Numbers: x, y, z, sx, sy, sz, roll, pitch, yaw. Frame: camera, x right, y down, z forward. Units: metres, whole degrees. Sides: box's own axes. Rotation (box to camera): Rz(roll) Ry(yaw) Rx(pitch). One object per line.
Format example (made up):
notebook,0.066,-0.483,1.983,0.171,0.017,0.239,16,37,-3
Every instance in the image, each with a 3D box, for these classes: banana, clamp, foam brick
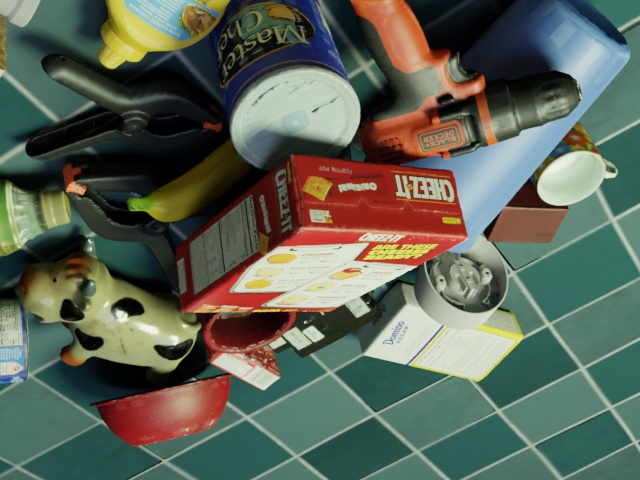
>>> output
banana,-0.084,-0.074,0.964,0.197,0.037,0.069,-40,170,-9
clamp,-0.159,-0.018,1.027,0.209,0.036,0.165,16,127,-36
foam brick,0.210,-0.032,1.120,0.078,0.051,0.053,2,135,-19
clamp,-0.167,-0.116,0.919,0.171,0.039,0.120,-8,153,-18

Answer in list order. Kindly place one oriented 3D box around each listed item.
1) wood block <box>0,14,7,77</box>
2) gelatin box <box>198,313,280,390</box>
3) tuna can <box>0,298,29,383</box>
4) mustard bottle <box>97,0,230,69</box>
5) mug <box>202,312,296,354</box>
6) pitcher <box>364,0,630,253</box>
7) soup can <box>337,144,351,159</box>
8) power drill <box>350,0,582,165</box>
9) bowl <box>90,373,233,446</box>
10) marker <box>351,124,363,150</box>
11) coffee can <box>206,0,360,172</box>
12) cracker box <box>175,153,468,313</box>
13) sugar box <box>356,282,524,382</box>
wood block,-0.338,-0.106,0.842,0.090,0.090,0.206,23,124,-35
gelatin box,-0.087,0.113,1.159,0.030,0.073,0.089,-39,132,20
tuna can,-0.311,0.100,1.065,0.033,0.086,0.086,-2,135,-19
mustard bottle,-0.112,-0.205,0.834,0.096,0.058,0.192,28,121,-36
mug,-0.086,0.048,1.046,0.093,0.081,0.117,-34,143,14
pitcher,0.167,-0.113,0.977,0.145,0.149,0.243,38,116,-7
soup can,0.000,-0.055,1.018,0.068,0.068,0.102,-14,138,-3
power drill,0.102,-0.155,0.851,0.184,0.057,0.187,-15,118,12
bowl,-0.165,0.187,1.161,0.162,0.055,0.162,-13,175,-1
marker,0.073,-0.131,0.999,0.020,0.020,0.121,24,123,-36
coffee can,-0.033,-0.138,0.868,0.102,0.140,0.103,-9,137,-9
cracker box,-0.006,0.001,0.914,0.163,0.072,0.214,2,158,-33
sugar box,0.140,0.109,1.248,0.176,0.048,0.093,19,126,-28
